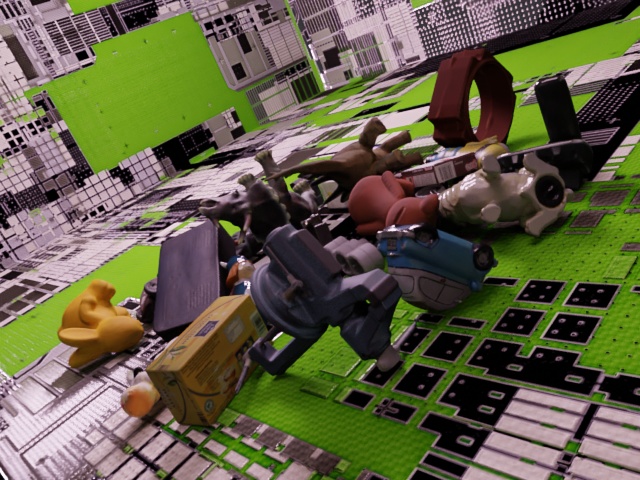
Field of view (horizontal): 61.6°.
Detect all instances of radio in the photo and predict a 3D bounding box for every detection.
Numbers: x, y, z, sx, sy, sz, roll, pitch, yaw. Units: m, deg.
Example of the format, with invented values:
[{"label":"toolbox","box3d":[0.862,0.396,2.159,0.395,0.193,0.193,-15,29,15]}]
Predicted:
[{"label":"radio","box3d":[-0.220,0.078,0.961,0.131,0.073,0.230,-22,43,10]}]

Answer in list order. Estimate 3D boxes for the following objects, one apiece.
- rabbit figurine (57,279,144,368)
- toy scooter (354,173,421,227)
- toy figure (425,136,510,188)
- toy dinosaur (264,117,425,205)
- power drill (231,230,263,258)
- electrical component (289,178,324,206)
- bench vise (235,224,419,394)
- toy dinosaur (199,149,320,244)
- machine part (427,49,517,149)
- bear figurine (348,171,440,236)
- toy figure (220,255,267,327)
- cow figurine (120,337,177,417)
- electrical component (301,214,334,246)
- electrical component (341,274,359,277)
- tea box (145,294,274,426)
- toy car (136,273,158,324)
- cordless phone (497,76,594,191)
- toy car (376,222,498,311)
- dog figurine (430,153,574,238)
[{"label":"rabbit figurine","box3d":[-0.421,0.166,1.036,0.173,0.121,0.162,15,33,32]},{"label":"toy scooter","box3d":[0.134,-0.082,1.089,0.184,0.075,0.135,-33,17,-14]},{"label":"toy figure","box3d":[0.290,-0.145,1.061,0.180,0.082,0.089,4,45,45]},{"label":"toy dinosaur","box3d":[0.075,-0.149,1.098,0.198,0.105,0.471,-35,-17,29]},{"label":"power drill","box3d":[-0.179,0.035,1.135,0.232,0.085,0.207,-24,24,5]},{"label":"electrical component","box3d":[-0.026,-0.118,1.354,0.048,0.074,0.119,-32,17,-20]},{"label":"bench vise","box3d":[-0.014,0.106,0.688,0.240,0.223,0.129,-48,2,29]},{"label":"toy dinosaur","box3d":[-0.067,-0.053,1.114,0.131,0.192,0.404,-31,-25,22]},{"label":"machine part","box3d":[0.328,-0.281,1.136,0.087,0.201,0.201,7,81,48]},{"label":"bear figurine","box3d":[0.138,-0.042,0.893,0.132,0.120,0.196,14,10,-39]},{"label":"toy figure","box3d":[-0.123,0.083,0.891,0.058,0.064,0.154,-27,54,14]},{"label":"cow figurine","box3d":[-0.231,0.194,0.808,0.167,0.068,0.098,-33,16,-32]},{"label":"electrical component","box3d":[-0.002,-0.002,1.012,0.045,0.102,0.078,-21,-4,-9]},{"label":"electrical component","box3d":[0.027,0.085,0.860,0.094,0.021,0.063,-24,20,-4]},{"label":"tea box","box3d":[-0.147,0.163,0.752,0.068,0.098,0.169,-9,23,35]},{"label":"toy car","box3d":[-0.338,0.096,1.139,0.202,0.053,0.089,-69,5,-62]},{"label":"cordless phone","box3d":[0.360,-0.169,0.890,0.147,0.184,0.089,-7,30,38]},{"label":"toy car","box3d":[0.147,0.041,0.704,0.109,0.161,0.103,-2,73,60]},{"label":"dog figurine","box3d":[0.278,-0.059,0.858,0.172,0.121,0.190,14,-9,-8]}]
